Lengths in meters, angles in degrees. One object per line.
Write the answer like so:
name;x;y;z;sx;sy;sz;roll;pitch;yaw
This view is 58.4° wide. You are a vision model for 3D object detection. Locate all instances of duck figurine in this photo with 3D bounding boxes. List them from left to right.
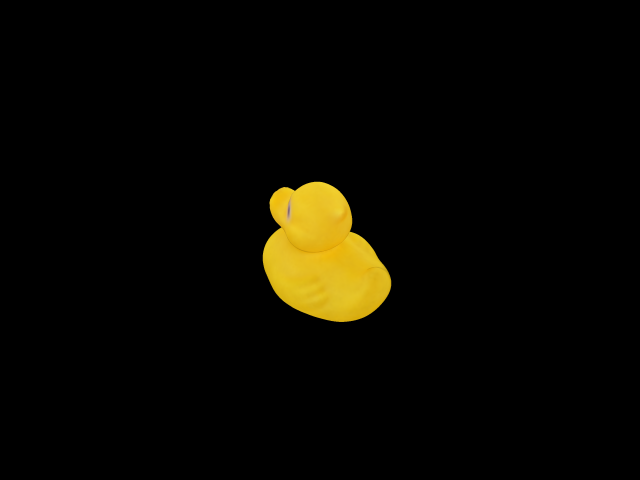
duck figurine;0.004;0.001;0.400;0.104;0.086;0.078;32;54;27
